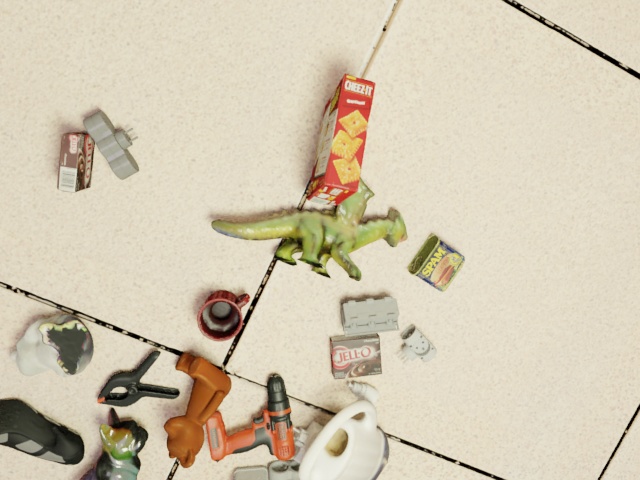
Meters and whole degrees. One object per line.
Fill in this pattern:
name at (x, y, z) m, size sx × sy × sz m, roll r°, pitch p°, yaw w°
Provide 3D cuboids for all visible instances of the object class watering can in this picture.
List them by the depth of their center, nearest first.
watering can at (0.026, 0.500, 1.117) m, size 0.221 × 0.105 × 0.348 m, roll 35°, pitch 88°, yaw -43°

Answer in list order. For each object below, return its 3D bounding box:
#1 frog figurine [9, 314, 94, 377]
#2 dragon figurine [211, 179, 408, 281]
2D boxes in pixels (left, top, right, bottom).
frog figurine at (-0.553, 0.227, 1.067) m, size 0.157 × 0.125 × 0.136 m, roll -26°, pitch 115°, yaw 35°
dragon figurine at (0.003, -0.055, 1.092) m, size 0.409 × 0.121 × 0.245 m, roll 22°, pitch 79°, yaw -12°
